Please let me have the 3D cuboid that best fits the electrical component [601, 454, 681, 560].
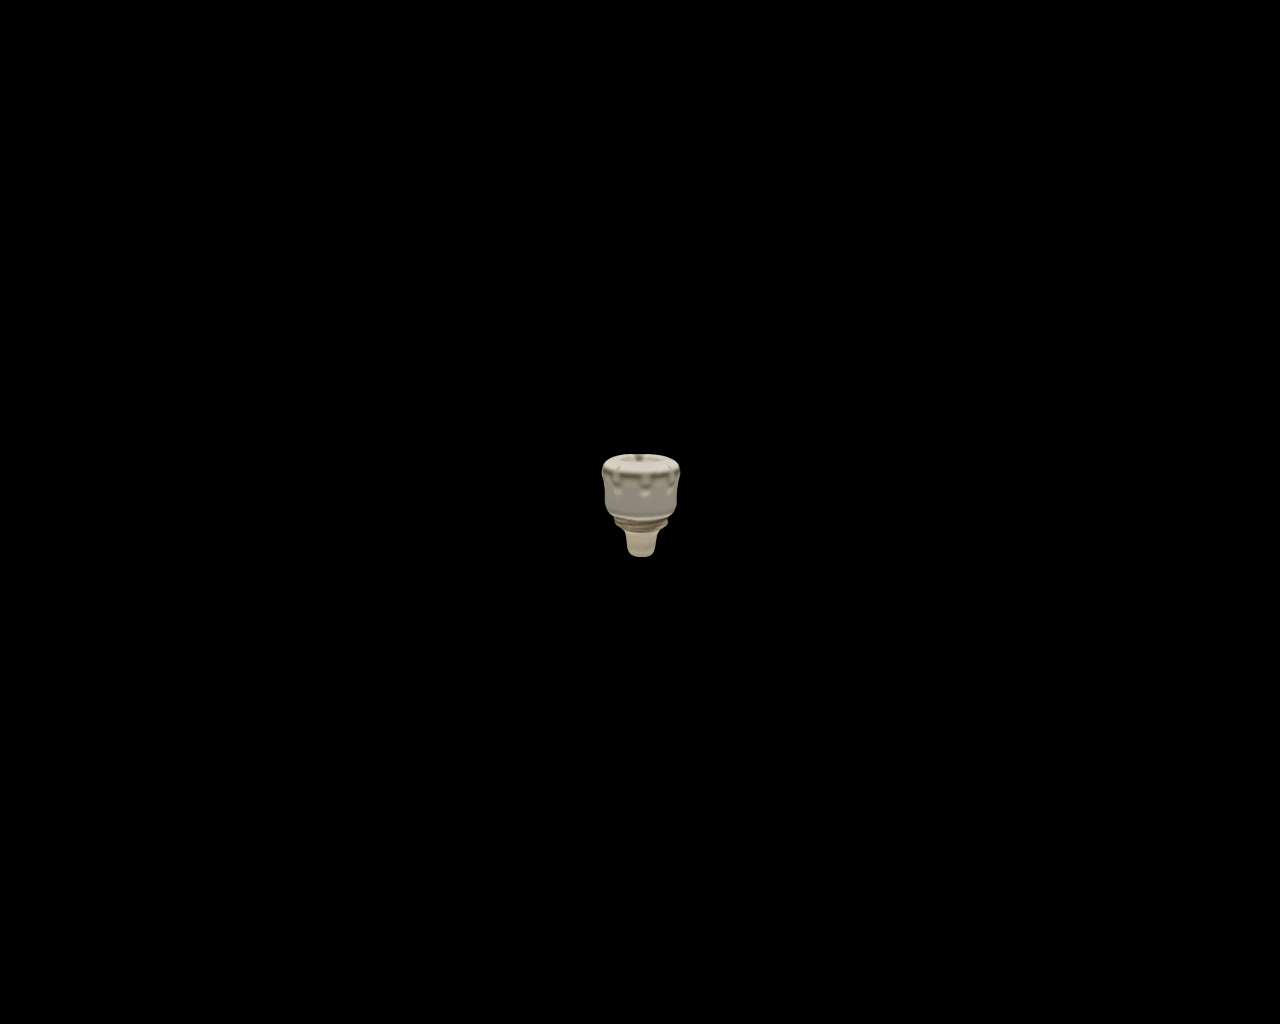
[{"bbox_3d":[0.001,-0.003,0.650,0.048,0.062,0.048,0,13,0],"label":"electrical component"}]
